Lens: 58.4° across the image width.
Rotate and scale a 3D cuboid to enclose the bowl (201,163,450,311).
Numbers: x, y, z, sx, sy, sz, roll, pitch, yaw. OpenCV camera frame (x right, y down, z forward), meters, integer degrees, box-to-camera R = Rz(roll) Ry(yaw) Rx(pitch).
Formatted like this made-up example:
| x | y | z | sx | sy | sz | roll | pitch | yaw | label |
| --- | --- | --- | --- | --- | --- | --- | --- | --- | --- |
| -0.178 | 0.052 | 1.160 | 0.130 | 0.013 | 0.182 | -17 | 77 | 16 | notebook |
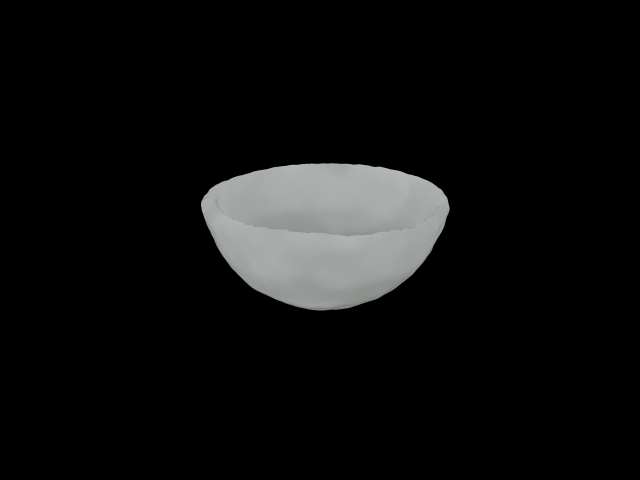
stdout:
| x | y | z | sx | sy | sz | roll | pitch | yaw | label |
| --- | --- | --- | --- | --- | --- | --- | --- | --- | --- |
| 0.004 | 0.001 | 0.400 | 0.167 | 0.075 | 0.167 | 0 | 22 | 0 | bowl |
